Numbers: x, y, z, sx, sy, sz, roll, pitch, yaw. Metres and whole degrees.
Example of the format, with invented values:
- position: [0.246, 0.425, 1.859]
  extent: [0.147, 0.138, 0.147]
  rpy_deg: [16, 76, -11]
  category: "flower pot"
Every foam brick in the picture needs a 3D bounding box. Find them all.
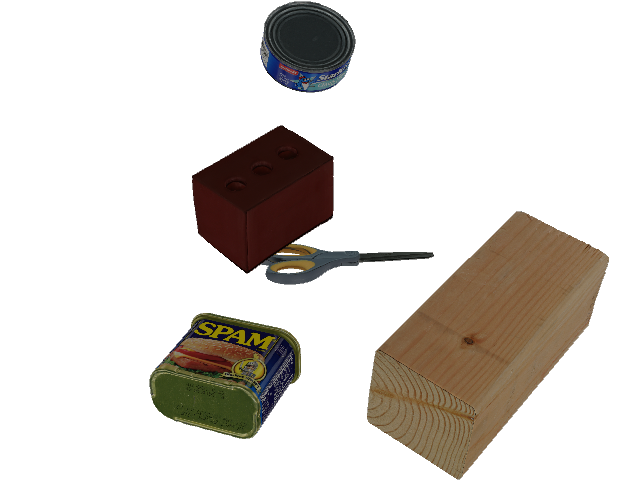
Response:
- position: [-0.036, -0.028, 0.686]
  extent: [0.078, 0.051, 0.053]
  rpy_deg: [-34, 53, -30]
  category: "foam brick"

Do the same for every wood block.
- position: [0.136, 0.077, 0.856]
  extent: [0.091, 0.090, 0.205]
  rpy_deg: [30, 49, 26]
  category: "wood block"

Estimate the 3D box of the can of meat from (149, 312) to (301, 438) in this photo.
- position: [-0.078, 0.110, 0.876]
  extent: [0.102, 0.057, 0.083]
  rpy_deg: [11, 32, 19]
  category: "can of meat"

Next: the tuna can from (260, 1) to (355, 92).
- position: [-0.013, -0.179, 0.993]
  extent: [0.086, 0.086, 0.034]
  rpy_deg: [0, -32, -12]
  category: "tuna can"

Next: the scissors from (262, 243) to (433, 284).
- position: [0.024, 0.027, 1.176]
  extent: [0.202, 0.016, 0.096]
  rpy_deg: [4, 23, 4]
  category: "scissors"
